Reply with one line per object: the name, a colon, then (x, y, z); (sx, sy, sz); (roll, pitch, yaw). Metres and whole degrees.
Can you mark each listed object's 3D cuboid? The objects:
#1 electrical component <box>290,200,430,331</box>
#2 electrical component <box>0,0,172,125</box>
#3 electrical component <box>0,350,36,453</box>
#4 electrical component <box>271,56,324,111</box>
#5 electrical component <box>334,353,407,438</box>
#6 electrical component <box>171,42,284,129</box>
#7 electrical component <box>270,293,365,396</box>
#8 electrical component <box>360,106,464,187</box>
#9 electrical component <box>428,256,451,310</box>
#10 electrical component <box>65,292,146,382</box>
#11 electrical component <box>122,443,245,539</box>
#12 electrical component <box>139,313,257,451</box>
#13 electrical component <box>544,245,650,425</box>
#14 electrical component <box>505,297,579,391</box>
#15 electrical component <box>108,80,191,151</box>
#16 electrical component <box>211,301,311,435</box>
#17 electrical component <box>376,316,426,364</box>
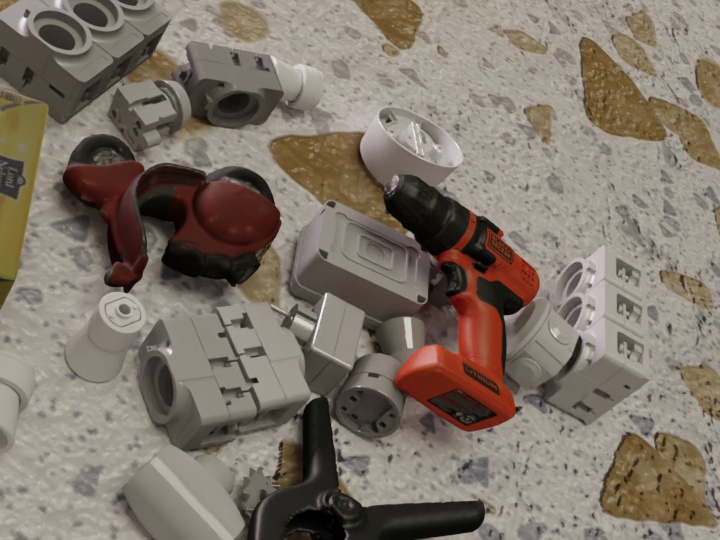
electrical component: (0.000, 0.000, 0.956); (0.113, 0.057, 0.078); (25, 44, -18)
electrical component: (-0.244, -0.208, 0.946); (0.089, 0.061, 0.150); (38, 41, -4)
electrical component: (-0.242, 0.086, 0.708); (0.045, 0.045, 0.055); (25, 43, -18)
electrical component: (-0.070, -0.185, 1.071); (0.055, 0.045, 0.045); (9, 50, -31)
electrical component: (0.012, 0.101, 0.881); (0.055, 0.055, 0.047); (34, 38, -8)
electrical component: (-0.124, -0.172, 1.015); (0.089, 0.050, 0.055); (3, 54, -36)
electrical component: (-0.044, 0.053, 0.885); (0.077, 0.047, 0.065); (28, 43, -14)
electrical component: (0.052, -0.124, 1.096); (0.099, 0.064, 0.099); (21, 45, -22)
electrical component: (0.076, -0.001, 1.015); (0.066, 0.055, 0.048); (33, 42, -10)
electrical component: (-0.181, 0.046, 0.773); (0.044, 0.065, 0.044); (20, 45, -22)
electrical component: (-0.113, 0.154, 0.748); (0.077, 0.043, 0.079); (47, 31, -1)
electrical component: (-0.125, 0.083, 0.795); (0.056, 0.050, 0.089); (-5, 58, -39)
electrical component: (0.228, 0.060, 1.051); (0.062, 0.089, 0.150); (28, 43, -15)
electrical component: (0.160, 0.068, 1.002); (0.051, 0.080, 0.080); (42, 41, -8)
electrical component: (-0.183, -0.140, 0.947); (0.055, 0.048, 0.066); (-27, 73, -39)
electrical component: (-0.081, 0.074, 0.835); (0.056, 0.050, 0.089); (-7, 60, -40)
electrical component: (0.039, 0.074, 0.931); (0.045, 0.045, 0.055); (13, 49, -29)
